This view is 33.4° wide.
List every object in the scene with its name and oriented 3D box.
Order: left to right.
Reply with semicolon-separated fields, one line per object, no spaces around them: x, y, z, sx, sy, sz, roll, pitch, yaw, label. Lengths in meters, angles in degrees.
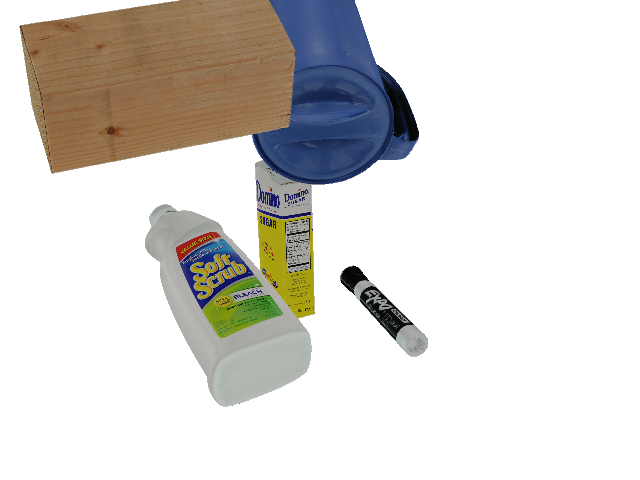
-0.134;-0.135;0.889;0.205;0.090;0.091;-13;-37;-17;wood block
-0.109;0.045;1.016;0.102;0.068;0.251;-18;42;-24;bleach bottle
-0.043;-0.003;1.280;0.048;0.176;0.093;-13;25;-19;sugar box
0.003;-0.174;1.075;0.145;0.149;0.243;-18;39;10;pitcher
0.045;0.051;0.807;0.020;0.020;0.121;0;23;-25;marker
